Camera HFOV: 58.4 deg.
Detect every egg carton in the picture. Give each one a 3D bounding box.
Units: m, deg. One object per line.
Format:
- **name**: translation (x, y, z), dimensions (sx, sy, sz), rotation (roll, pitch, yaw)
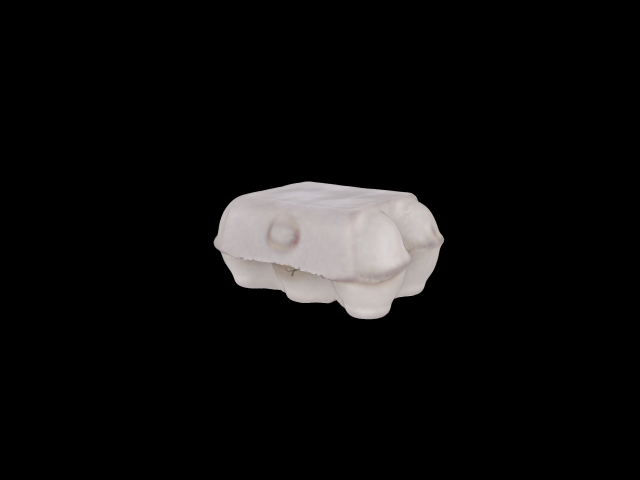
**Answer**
- **egg carton**: translation (0.004, 0.001, 0.400), dimensions (0.149, 0.069, 0.107), rotation (10, 18, 33)
